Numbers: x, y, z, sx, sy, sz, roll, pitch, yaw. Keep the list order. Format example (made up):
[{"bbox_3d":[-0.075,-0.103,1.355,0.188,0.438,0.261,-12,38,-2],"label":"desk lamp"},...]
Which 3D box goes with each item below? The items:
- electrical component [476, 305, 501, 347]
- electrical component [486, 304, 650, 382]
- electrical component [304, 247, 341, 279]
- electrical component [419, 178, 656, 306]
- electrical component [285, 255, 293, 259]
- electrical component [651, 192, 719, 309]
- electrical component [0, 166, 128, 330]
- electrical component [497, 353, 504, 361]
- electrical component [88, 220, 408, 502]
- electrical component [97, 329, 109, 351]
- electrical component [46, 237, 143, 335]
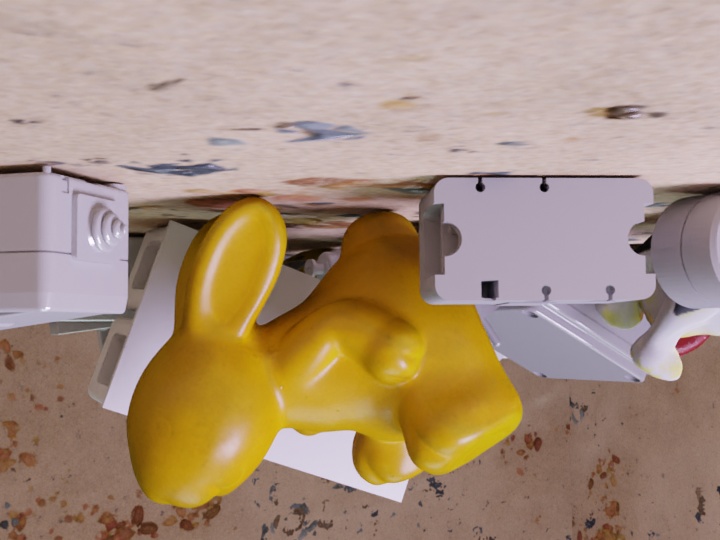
[{"bbox_3d":[0.058,0.012,0.632,0.044,0.079,0.077,-33,-179,-8],"label":"electrical component"},{"bbox_3d":[0.122,0.024,0.691,0.109,0.056,0.109,31,162,-25],"label":"electrical component"},{"bbox_3d":[0.000,0.000,0.706,0.078,0.040,0.040,2,176,-34],"label":"electrical component"},{"bbox_3d":[0.072,-0.011,0.458,0.089,0.050,0.056,0,176,-4],"label":"electrical component"},{"bbox_3d":[-0.064,0.043,0.859,0.056,0.108,0.109,-7,173,41],"label":"electrical component"},{"bbox_3d":[0.193,-0.007,0.513,0.138,0.052,0.074,1,176,-26],"label":"electrical component"},{"bbox_3d":[-0.136,-0.005,0.427,0.096,0.061,0.062,-1,177,17],"label":"electrical component"},{"bbox_3d":[0.109,0.024,0.926,0.047,0.083,0.075,3,137,-46],"label":"electrical component"},{"bbox_3d":[-0.051,0.055,0.632,0.186,0.105,0.060,22,171,-23],"label":"electrical component"},{"bbox_3d":[-0.163,0.041,0.852,0.060,0.108,0.108,-6,180,-32],"label":"electrical component"},{"bbox_3d":[-0.154,0.010,0.676,0.096,0.061,0.062,1,176,-21],"label":"electrical component"}]
